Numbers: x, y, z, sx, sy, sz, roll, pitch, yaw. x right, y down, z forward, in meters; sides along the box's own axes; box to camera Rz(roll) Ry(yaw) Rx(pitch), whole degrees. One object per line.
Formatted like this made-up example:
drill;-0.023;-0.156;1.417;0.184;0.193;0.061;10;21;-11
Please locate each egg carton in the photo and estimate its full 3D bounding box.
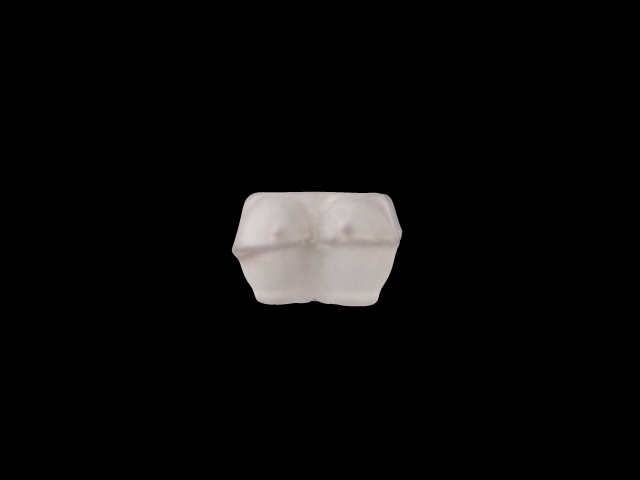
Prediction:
egg carton;0.004;0.001;0.400;0.107;0.069;0.150;1;4;8
